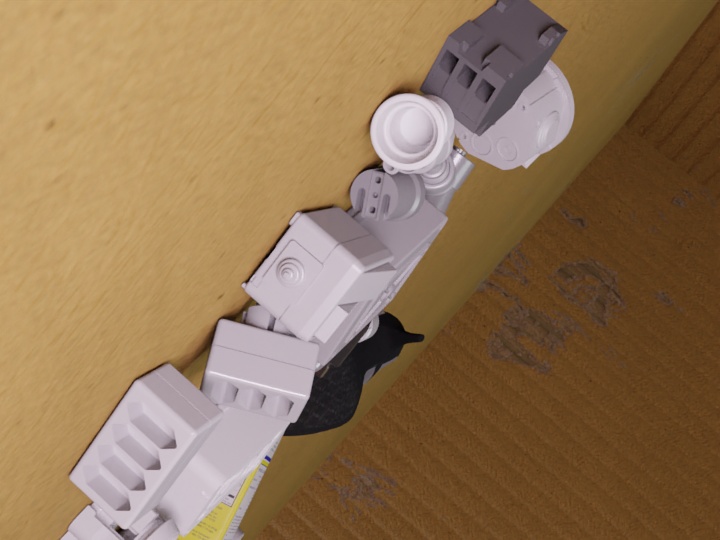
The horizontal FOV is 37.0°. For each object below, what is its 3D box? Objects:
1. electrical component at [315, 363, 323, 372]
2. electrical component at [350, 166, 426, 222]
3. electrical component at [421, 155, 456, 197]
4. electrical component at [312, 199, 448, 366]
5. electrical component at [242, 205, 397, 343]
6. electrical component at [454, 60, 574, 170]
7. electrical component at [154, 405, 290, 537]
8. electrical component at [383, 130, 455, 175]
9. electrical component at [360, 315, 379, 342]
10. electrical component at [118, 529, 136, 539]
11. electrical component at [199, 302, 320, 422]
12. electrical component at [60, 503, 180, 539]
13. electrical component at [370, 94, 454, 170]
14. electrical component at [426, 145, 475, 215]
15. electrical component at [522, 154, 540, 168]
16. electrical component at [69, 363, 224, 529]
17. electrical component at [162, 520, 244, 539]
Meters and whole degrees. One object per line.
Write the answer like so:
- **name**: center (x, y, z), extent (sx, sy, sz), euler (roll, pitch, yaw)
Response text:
- **electrical component**: center (-0.049, 0.067, 0.902), extent (0.040, 0.040, 0.078), euler (-49, 172, 0)
- **electrical component**: center (0.018, -0.052, 0.722), extent (0.040, 0.040, 0.046), euler (-52, 167, 20)
- **electrical component**: center (0.056, -0.078, 0.821), extent (0.035, 0.035, 0.061), euler (-49, 170, -3)
- **electrical component**: center (0.000, 0.000, 0.801), extent (0.109, 0.056, 0.108), euler (-42, 169, -47)
- **electrical component**: center (-0.023, 0.004, 0.672), extent (0.061, 0.061, 0.096), euler (-52, 172, 15)
- **electrical component**: center (0.110, -0.116, 0.780), extent (0.051, 0.080, 0.080), euler (-35, 165, -40)
- **electrical component**: center (-0.113, 0.138, 0.825), extent (0.078, 0.057, 0.113), euler (-55, 170, 34)
- **electrical component**: center (0.035, -0.079, 0.705), extent (0.061, 0.035, 0.035), euler (-38, 167, -47)
- **electrical component**: center (-0.007, 0.053, 1.068), extent (0.040, 0.040, 0.078), euler (-51, 171, 10)
- **electrical component**: center (-0.187, 0.249, 0.919), extent (0.048, 0.062, 0.048), euler (-48, 172, -9)
- **electrical component**: center (-0.061, 0.048, 0.689), extent (0.047, 0.066, 0.076), euler (117, -14, -59)
- **electrical component**: center (-0.165, 0.185, 0.758), extent (0.078, 0.057, 0.058), euler (-47, 172, -18)
- **electrical component**: center (0.035, -0.086, 0.649), extent (0.044, 0.044, 0.065), euler (-52, 177, 19)
- **electrical component**: center (0.063, -0.071, 0.873), extent (0.065, 0.044, 0.044), euler (-55, 172, 6)
- **electrical component**: center (0.138, -0.130, 0.919), extent (0.042, 0.064, 0.081), euler (-45, 171, -33)
- **electrical component**: center (-0.118, 0.099, 0.645), extent (0.083, 0.047, 0.076), euler (-53, 172, 22)
- **electrical component**: center (-0.140, 0.224, 1.003), extent (0.079, 0.077, 0.044), euler (-51, 172, 11)
